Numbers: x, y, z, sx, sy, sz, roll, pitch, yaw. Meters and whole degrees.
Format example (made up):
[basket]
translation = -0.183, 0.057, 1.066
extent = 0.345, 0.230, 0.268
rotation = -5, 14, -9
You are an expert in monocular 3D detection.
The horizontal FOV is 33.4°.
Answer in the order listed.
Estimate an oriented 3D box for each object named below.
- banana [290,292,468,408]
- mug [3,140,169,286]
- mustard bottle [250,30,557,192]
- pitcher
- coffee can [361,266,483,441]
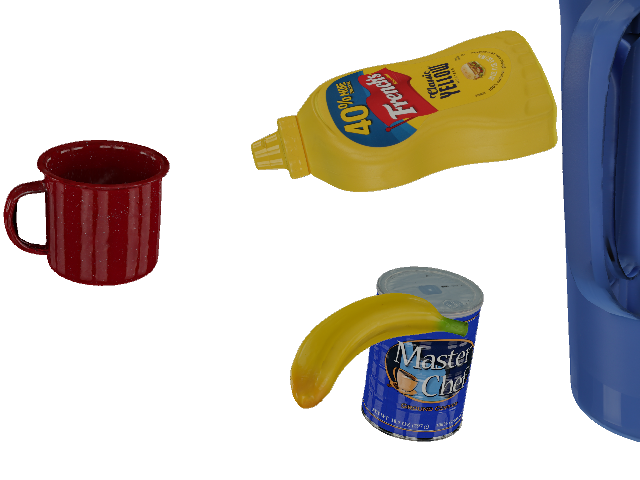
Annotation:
[banana]
translation = 0.033, 0.076, 0.828
extent = 0.070, 0.037, 0.197
rotation = 21, 28, 39
[mug]
translation = -0.168, -0.018, 0.770
extent = 0.117, 0.081, 0.093
rotation = -7, 27, -26
[mustard bottle]
translation = 0.049, -0.078, 0.695
extent = 0.191, 0.096, 0.058
rotation = -14, -42, 1
[pitcher]
translation = 0.176, -0.020, 0.528
extent = 0.149, 0.243, 0.145
rotation = -4, 20, -2
[coffee can]
translation = 0.098, 0.110, 1.045
extent = 0.103, 0.140, 0.103
rotation = 5, 22, -2
